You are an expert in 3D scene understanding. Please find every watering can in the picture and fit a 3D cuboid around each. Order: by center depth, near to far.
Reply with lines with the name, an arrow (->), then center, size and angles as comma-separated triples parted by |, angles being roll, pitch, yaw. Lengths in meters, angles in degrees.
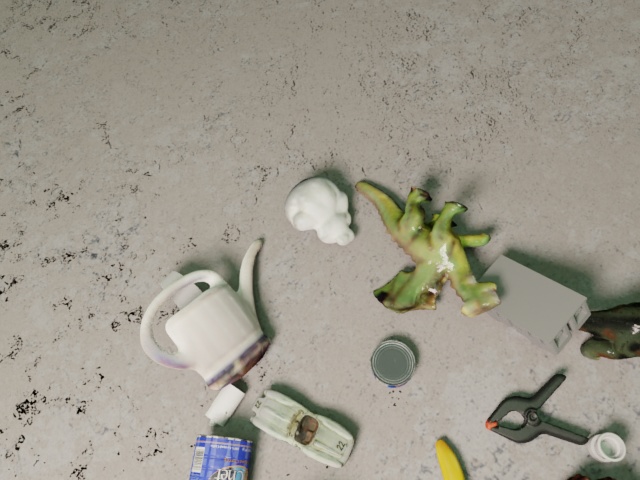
watering can -> -0.181, 0.145, 1.021 | 0.225, 0.102, 0.353 | 51, 47, 3

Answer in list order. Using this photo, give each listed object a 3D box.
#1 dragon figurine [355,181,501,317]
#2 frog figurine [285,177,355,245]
dragon figurine -> 0.190, 0.030, 1.061 | 0.413, 0.120, 0.245 | 23, 75, 36
frog figurine -> 0.003, -0.056, 1.114 | 0.138, 0.119, 0.162 | -18, 50, -24
